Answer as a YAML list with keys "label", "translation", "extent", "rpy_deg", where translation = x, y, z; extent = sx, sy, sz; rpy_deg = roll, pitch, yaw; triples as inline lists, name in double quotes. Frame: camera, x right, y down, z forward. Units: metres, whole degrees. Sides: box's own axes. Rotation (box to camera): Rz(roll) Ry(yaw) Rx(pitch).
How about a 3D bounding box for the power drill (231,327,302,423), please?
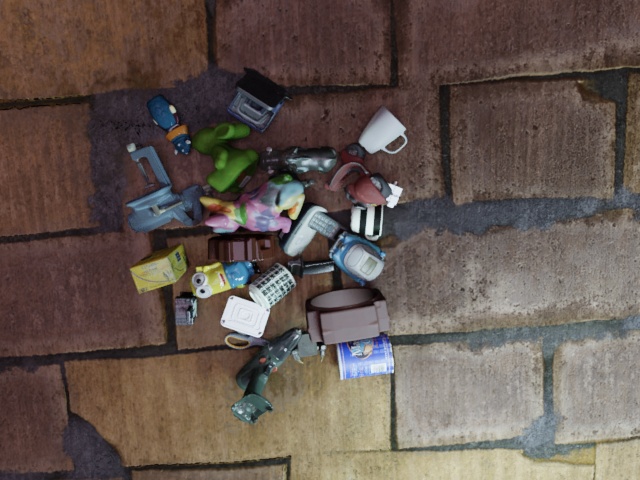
- label: "power drill"
  translation: [-0.140, 0.338, 1.346]
  extent: [0.086, 0.207, 0.232]
  rpy_deg: [38, 119, -20]

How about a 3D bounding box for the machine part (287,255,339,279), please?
- label: "machine part"
  translation: [-0.018, 0.068, 1.390]
  extent: [0.139, 0.084, 0.039]
  rpy_deg: [-4, 55, -11]

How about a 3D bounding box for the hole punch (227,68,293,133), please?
- label: "hole punch"
  translation: [-0.152, -0.337, 1.305]
  extent: [0.142, 0.116, 0.092]
  rpy_deg: [30, 134, -1]

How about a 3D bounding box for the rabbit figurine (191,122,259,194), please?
- label: "rabbit figurine"
  translation: [-0.241, -0.216, 1.303]
  extent: [0.170, 0.121, 0.159]
  rpy_deg: [44, 114, 11]

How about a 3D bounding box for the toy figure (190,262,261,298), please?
- label: "toy figure"
  translation: [-0.244, 0.095, 1.377]
  extent: [0.180, 0.089, 0.082]
  rpy_deg: [-21, 71, -9]

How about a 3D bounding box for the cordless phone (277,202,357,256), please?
- label: "cordless phone"
  translation: [-0.003, -0.003, 1.376]
  extent: [0.184, 0.089, 0.146]
  rpy_deg: [31, 97, -21]

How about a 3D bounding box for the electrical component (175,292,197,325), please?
- label: "electrical component"
  translation: [-0.343, 0.179, 1.366]
  extent: [0.048, 0.119, 0.074]
  rpy_deg: [0, 102, -3]

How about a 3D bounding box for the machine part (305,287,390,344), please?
- label: "machine part"
  translation: [0.064, 0.182, 1.341]
  extent: [0.202, 0.201, 0.087]
  rpy_deg: [-7, 97, -1]

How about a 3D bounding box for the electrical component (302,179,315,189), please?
- label: "electrical component"
  translation: [-0.058, -0.132, 1.354]
  extent: [0.063, 0.094, 0.021]
  rpy_deg: [-30, 100, -36]

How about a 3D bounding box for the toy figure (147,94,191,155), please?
- label: "toy figure"
  translation: [-0.363, -0.281, 1.321]
  extent: [0.058, 0.064, 0.154]
  rpy_deg: [-42, 106, -33]

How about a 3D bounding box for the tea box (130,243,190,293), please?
- label: "tea box"
  translation: [-0.389, 0.066, 1.320]
  extent: [0.098, 0.170, 0.068]
  rpy_deg: [-18, 101, -1]

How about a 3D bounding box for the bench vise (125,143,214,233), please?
- label: "bench vise"
  translation: [-0.388, -0.132, 1.316]
  extent: [0.224, 0.129, 0.240]
  rpy_deg: [-24, 104, -1]

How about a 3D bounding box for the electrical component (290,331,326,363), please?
- label: "electrical component"
  translation: [-0.030, 0.284, 1.428]
  extent: [0.102, 0.045, 0.078]
  rpy_deg: [-1, 96, -13]

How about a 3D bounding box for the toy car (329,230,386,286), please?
- label: "toy car"
  translation: [0.106, 0.049, 1.354]
  extent: [0.161, 0.103, 0.109]
  rpy_deg: [36, 91, -33]

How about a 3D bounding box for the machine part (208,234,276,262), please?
- label: "machine part"
  translation: [-0.192, 0.016, 1.323]
  extent: [0.179, 0.179, 0.056]
  rpy_deg: [-2, 96, -2]

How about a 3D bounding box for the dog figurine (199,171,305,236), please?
- label: "dog figurine"
  translation: [-0.165, -0.082, 1.258]
  extent: [0.219, 0.108, 0.191]
  rpy_deg: [-2, 144, -28]

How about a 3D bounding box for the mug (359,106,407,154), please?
- label: "mug"
  translation: [0.156, -0.260, 1.340]
  extent: [0.107, 0.081, 0.109]
  rpy_deg: [-41, 103, 15]

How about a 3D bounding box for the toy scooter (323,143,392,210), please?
- label: "toy scooter"
  translation: [0.085, -0.141, 1.338]
  extent: [0.135, 0.075, 0.184]
  rpy_deg: [-38, 67, 10]

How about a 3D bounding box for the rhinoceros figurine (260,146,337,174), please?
- label: "rhinoceros figurine"
  translation: [-0.054, -0.194, 1.322]
  extent: [0.190, 0.112, 0.073]
  rpy_deg: [-2, 102, -10]
